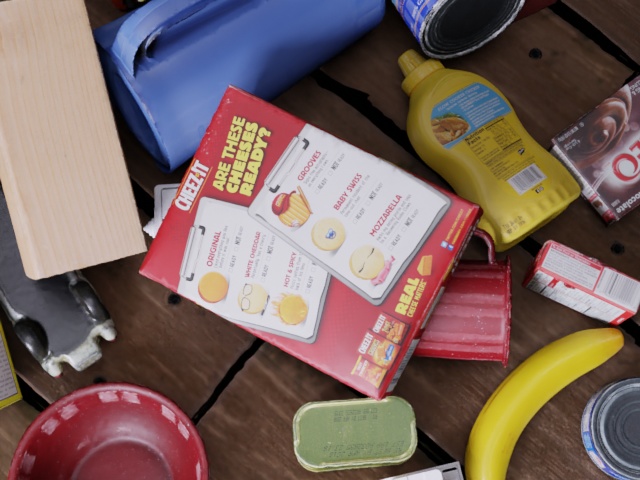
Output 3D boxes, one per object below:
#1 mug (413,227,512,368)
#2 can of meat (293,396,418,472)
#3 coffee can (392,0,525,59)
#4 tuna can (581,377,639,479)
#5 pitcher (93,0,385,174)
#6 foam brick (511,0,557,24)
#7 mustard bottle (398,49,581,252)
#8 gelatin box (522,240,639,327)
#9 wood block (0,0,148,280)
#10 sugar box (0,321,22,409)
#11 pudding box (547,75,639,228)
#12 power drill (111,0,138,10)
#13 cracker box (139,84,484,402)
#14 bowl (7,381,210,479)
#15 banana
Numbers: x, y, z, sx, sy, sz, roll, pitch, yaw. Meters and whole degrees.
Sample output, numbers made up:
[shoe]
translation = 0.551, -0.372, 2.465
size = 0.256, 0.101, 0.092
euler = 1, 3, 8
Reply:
[mug]
translation = 0.114, 0.045, 0.874
size = 0.081, 0.093, 0.117
euler = 2, 107, 7
[can of meat]
translation = 0.028, 0.156, 0.860
size = 0.102, 0.084, 0.057
euler = -5, 79, 1
[coffee can]
translation = 0.098, -0.242, 0.917
size = 0.103, 0.103, 0.140
euler = -26, 65, -4
[tuna can]
translation = 0.261, 0.156, 0.878
size = 0.086, 0.034, 0.086
euler = 0, 78, 2
[pitcher]
translation = -0.067, -0.176, 0.897
size = 0.242, 0.149, 0.145
euler = -34, 118, -14
[foam brick]
translation = 0.177, -0.246, 0.960
size = 0.053, 0.051, 0.078
euler = -25, 78, -3
[mustard bottle]
translation = 0.131, -0.088, 0.921
size = 0.096, 0.058, 0.192
euler = -32, 78, -24
[gelatin box]
translation = 0.218, 0.036, 0.886
size = 0.089, 0.073, 0.030
euler = 26, 78, 8
[wood block]
translation = -0.210, -0.080, 0.839
size = 0.090, 0.090, 0.206
euler = -16, 96, -19
[sugar box]
translation = -0.314, 0.059, 0.877
size = 0.093, 0.048, 0.176
euler = -13, 91, 23
[pudding box]
translation = 0.268, -0.079, 0.926
size = 0.113, 0.039, 0.090
euler = -36, 79, -6
[power drill]
translation = -0.140, -0.312, 0.981
size = 0.187, 0.057, 0.184
euler = -31, 76, -4
[cracker box]
translation = -0.005, 0.001, 0.824
size = 0.214, 0.072, 0.164
euler = 27, 93, 12
[bowl]
translation = -0.166, 0.200, 0.864
size = 0.162, 0.055, 0.162
euler = -1, 67, 2
[banana]
translation = 0.175, 0.142, 0.885
size = 0.069, 0.037, 0.197
euler = 35, 82, -6
